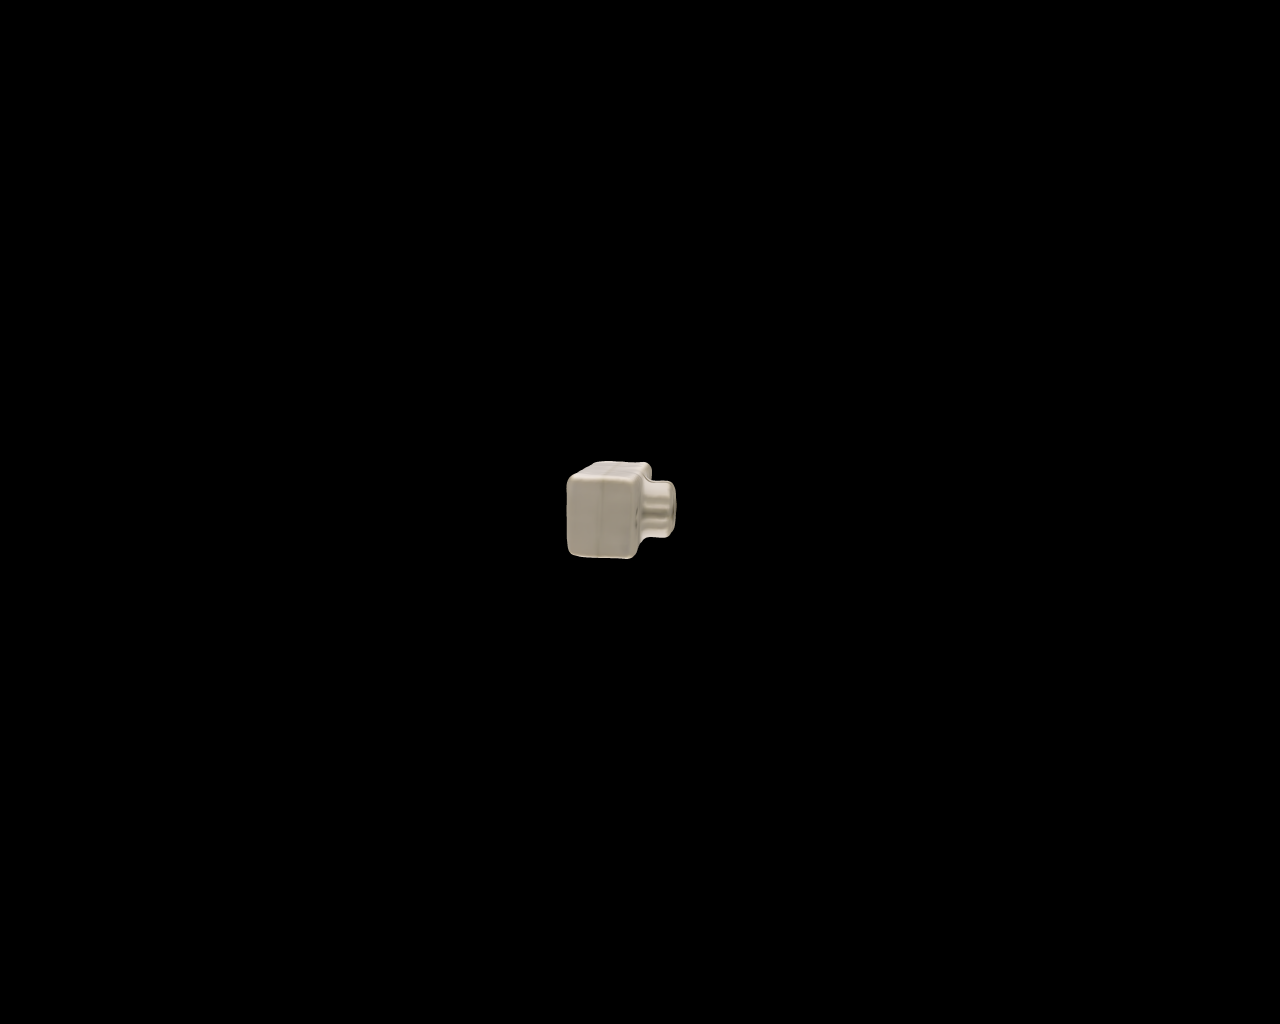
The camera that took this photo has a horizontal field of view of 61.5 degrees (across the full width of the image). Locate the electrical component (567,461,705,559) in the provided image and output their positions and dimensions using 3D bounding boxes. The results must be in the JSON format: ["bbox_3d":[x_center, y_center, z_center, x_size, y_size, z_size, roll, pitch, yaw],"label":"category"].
[{"bbox_3d":[0.001,-0.003,0.650,0.076,0.047,0.083,1,9,7],"label":"electrical component"}]
